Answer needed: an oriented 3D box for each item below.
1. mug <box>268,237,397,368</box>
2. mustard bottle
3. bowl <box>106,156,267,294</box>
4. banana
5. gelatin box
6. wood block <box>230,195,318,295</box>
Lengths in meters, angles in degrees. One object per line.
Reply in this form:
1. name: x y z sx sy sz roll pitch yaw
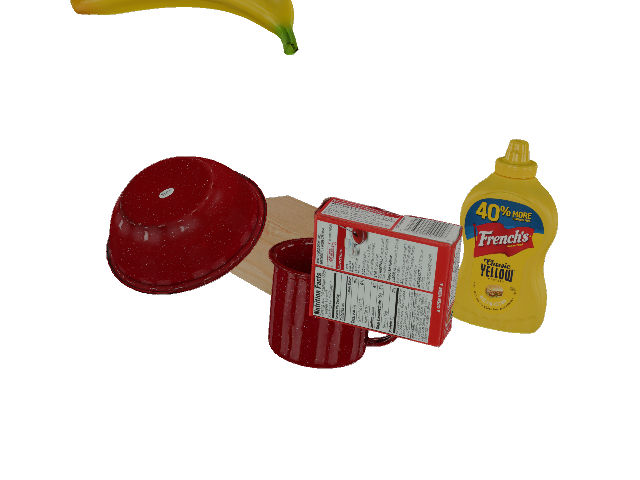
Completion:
1. mug: 0.012 0.053 0.862 0.117 0.081 0.093 10 20 10
2. mustard bottle: 0.187 -0.007 1.072 0.096 0.192 0.058 12 19 21
3. bowl: -0.134 -0.028 0.994 0.162 0.162 0.055 0 -41 20
4. banana: -0.102 -0.196 0.856 0.198 0.069 0.037 12 -41 15
5. gelatin box: 0.038 0.019 0.652 0.089 0.073 0.030 13 31 18
6. wood block: -0.016 0.019 1.226 0.090 0.090 0.206 -7 21 -36
